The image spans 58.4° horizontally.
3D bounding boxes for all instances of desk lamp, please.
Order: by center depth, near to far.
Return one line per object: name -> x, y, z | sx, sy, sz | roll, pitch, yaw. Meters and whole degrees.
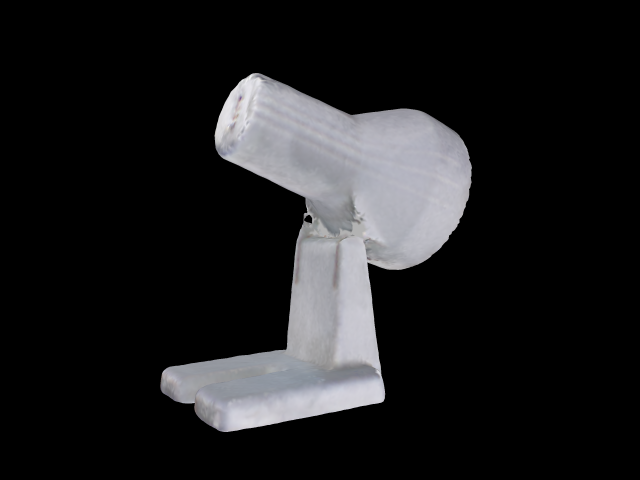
desk lamp -> 0.004, 0.001, 0.400 | 0.204, 0.213, 0.117 | 0, 0, -37
